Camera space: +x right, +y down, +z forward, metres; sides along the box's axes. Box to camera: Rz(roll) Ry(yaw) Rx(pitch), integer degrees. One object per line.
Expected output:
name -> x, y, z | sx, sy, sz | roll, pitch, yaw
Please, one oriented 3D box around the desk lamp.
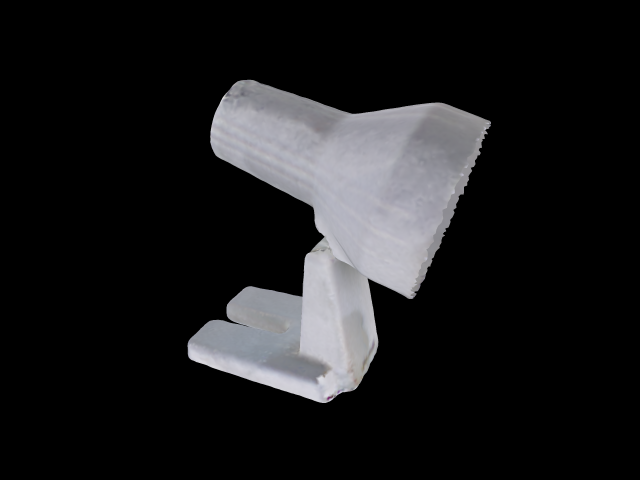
desk lamp -> 0.004, 0.001, 0.400 | 0.202, 0.214, 0.118 | 10, 28, 20
